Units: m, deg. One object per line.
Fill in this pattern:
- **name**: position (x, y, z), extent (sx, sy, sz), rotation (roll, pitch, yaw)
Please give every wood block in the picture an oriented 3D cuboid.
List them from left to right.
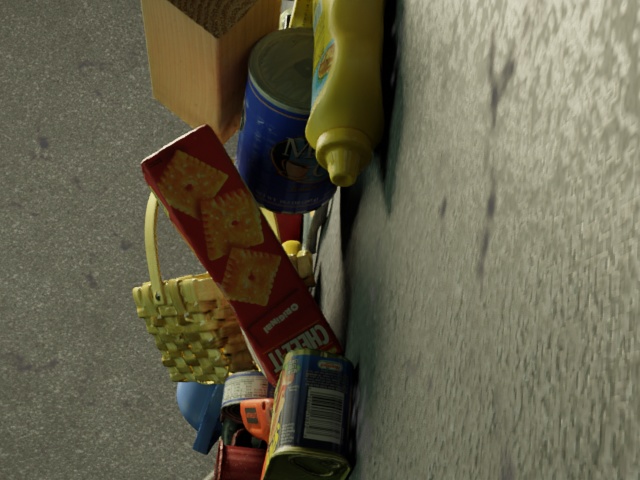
- **wood block**: position (-0.096, -0.182, 0.966), extent (0.090, 0.091, 0.206), rotation (-50, -10, -19)

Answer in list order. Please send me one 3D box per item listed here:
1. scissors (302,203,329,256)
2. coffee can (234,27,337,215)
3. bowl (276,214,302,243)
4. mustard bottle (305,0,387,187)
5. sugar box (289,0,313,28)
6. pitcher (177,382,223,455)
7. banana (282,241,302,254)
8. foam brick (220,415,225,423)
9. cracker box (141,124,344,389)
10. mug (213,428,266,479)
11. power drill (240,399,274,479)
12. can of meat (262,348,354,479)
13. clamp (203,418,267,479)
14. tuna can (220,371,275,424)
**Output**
- **scissors**: position (-0.007, 0.001, 1.126), extent (0.096, 0.016, 0.202), rotation (-134, 45, -76)
- **coffee can**: position (-0.021, -0.106, 0.965), extent (0.140, 0.102, 0.103), rotation (104, 171, -51)
- **bowl**: position (-0.057, 0.000, 1.398), extent (0.162, 0.055, 0.162), rotation (-173, 91, -84)
- **mustard bottle**: position (0.020, -0.121, 0.810), extent (0.096, 0.058, 0.191), rotation (112, 165, -54)
- **sugar box**: position (0.016, -0.266, 0.982), extent (0.093, 0.048, 0.176), rotation (110, 177, -64)
- **pitcher**: position (-0.110, 0.162, 1.372), extent (0.149, 0.144, 0.243), rotation (63, 155, 25)
- **banana**: position (-0.035, 0.058, 1.232), extent (0.197, 0.037, 0.069), rotation (-85, -18, -53)
- **foam brick**: position (-0.075, 0.183, 1.245), extent (0.053, 0.078, 0.051), rotation (-105, 22, -74)
- **cracker box**: position (-0.070, 0.015, 0.919), extent (0.214, 0.072, 0.164), rotation (60, 175, -3)
- **mug**: position (-0.062, 0.236, 1.047), extent (0.093, 0.081, 0.117), rotation (104, 171, -45)
- **power drill**: position (-0.046, 0.234, 0.926), extent (0.185, 0.057, 0.187), rotation (154, 121, -67)
- **can of meat**: position (-0.008, 0.139, 0.788), extent (0.102, 0.057, 0.084), rotation (108, 170, -57)
- **clamp**: position (-0.074, 0.252, 1.147), extent (0.164, 0.036, 0.209), rotation (50, -132, -35)
- **tuna can**: position (-0.051, 0.154, 1.027), extent (0.086, 0.086, 0.033), rotation (110, 167, -64)
